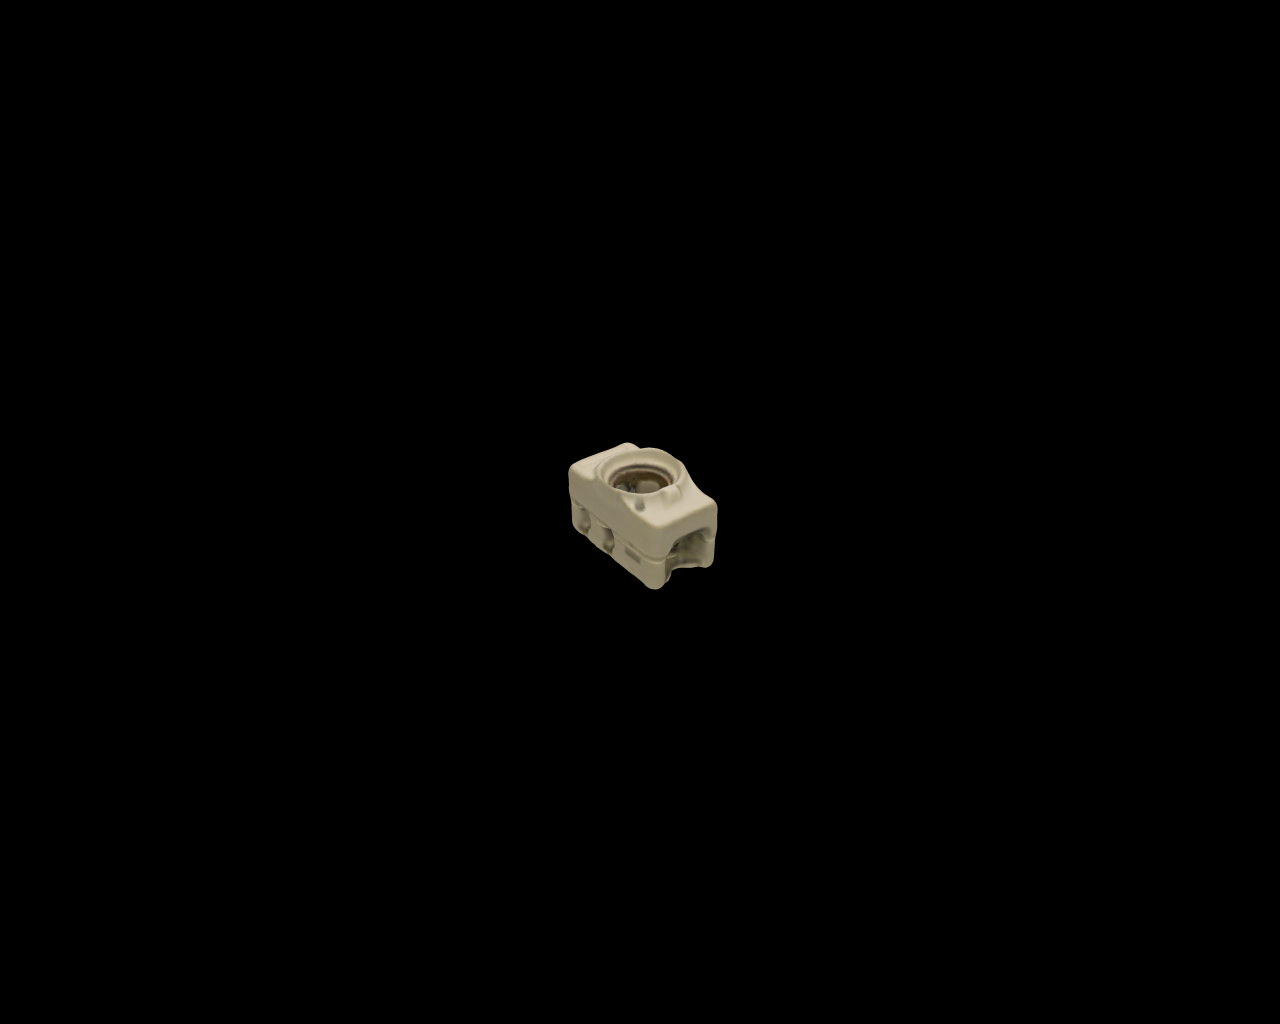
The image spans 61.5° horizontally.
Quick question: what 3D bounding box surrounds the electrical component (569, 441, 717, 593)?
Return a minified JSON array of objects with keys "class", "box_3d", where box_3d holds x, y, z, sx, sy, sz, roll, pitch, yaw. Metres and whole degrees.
[{"class":"electrical component","box_3d":[0.001,-0.003,0.650,0.050,0.055,0.089,-22,40,-30]}]
